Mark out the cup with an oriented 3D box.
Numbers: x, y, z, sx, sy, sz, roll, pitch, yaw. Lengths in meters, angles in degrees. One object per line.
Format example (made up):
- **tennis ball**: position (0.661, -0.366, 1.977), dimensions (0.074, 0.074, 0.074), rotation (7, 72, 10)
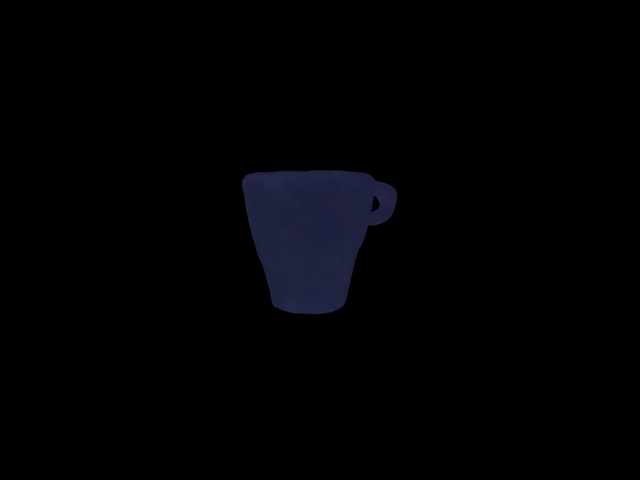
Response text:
- **cup**: position (0.004, 0.001, 0.400), dimensions (0.118, 0.095, 0.091), rotation (-2, 4, -30)
